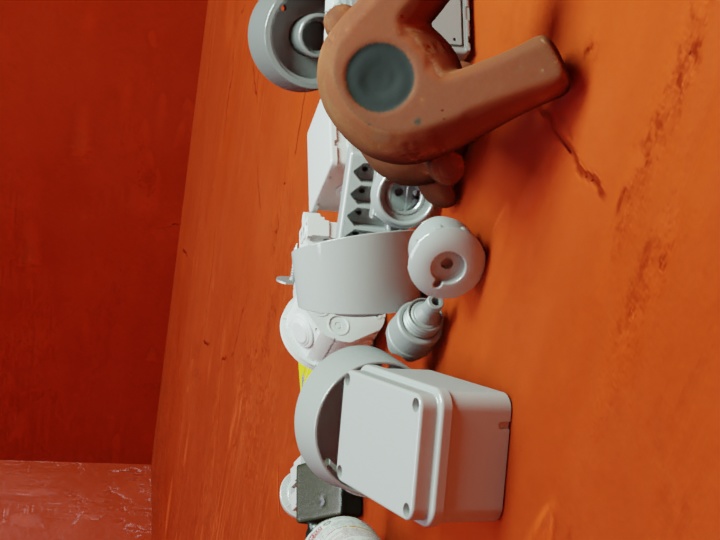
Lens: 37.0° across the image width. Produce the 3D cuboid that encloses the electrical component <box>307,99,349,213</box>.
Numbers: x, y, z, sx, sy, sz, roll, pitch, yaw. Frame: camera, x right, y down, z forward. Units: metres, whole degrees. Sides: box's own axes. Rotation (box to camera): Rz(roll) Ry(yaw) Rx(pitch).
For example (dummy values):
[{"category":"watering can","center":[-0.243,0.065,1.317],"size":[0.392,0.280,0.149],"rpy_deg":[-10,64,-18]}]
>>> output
[{"category":"electrical component","center":[-0.014,-0.107,0.959],"size":[0.099,0.048,0.099],"rpy_deg":[119,152,-59]}]

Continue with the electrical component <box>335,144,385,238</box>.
[{"category":"electrical component","center":[0.008,-0.059,0.862],"size":[0.075,0.047,0.083],"rpy_deg":[-98,16,-73]}]

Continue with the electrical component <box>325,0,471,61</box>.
[{"category":"electrical component","center":[0.022,-0.166,0.736],"size":[0.061,0.096,0.061],"rpy_deg":[123,148,-69]}]

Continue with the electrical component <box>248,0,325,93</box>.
[{"category":"electrical component","center":[-0.047,-0.221,1.017],"size":[0.060,0.108,0.108],"rpy_deg":[-149,64,-68]}]

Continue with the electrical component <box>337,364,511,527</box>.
[{"category":"electrical component","center":[0.035,0.102,0.645],"size":[0.113,0.057,0.078],"rpy_deg":[-172,87,-65]}]

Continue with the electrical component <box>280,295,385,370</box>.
[{"category":"electrical component","center":[-0.022,0.041,0.886],"size":[0.051,0.080,0.080],"rpy_deg":[119,152,-48]}]

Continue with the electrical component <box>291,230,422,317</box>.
[{"category":"electrical component","center":[0.000,0.000,0.779],"size":[0.099,0.099,0.064],"rpy_deg":[-154,63,-75]}]

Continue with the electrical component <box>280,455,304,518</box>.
[{"category":"electrical component","center":[-0.047,0.204,1.005],"size":[0.055,0.048,0.066],"rpy_deg":[128,145,-53]}]

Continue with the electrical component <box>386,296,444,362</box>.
[{"category":"electrical component","center":[0.041,0.036,0.728],"size":[0.061,0.035,0.035],"rpy_deg":[120,151,-54]}]

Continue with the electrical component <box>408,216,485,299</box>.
[{"category":"electrical component","center":[0.052,-0.014,0.682],"size":[0.062,0.048,0.048],"rpy_deg":[-100,19,-65]}]

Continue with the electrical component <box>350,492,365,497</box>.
[{"category":"electrical component","center":[0.009,0.136,0.807],"size":[0.048,0.048,0.062],"rpy_deg":[117,161,-57]}]

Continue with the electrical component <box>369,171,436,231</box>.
[{"category":"electrical component","center":[0.030,-0.055,0.778],"size":[0.055,0.048,0.066],"rpy_deg":[-122,38,-80]}]

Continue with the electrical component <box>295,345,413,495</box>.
[{"category":"electrical component","center":[0.005,0.103,0.730],"size":[0.064,0.099,0.099],"rpy_deg":[-173,87,-70]}]

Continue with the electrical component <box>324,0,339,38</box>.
[{"category":"electrical component","center":[-0.004,-0.220,0.933],"size":[0.100,0.048,0.099],"rpy_deg":[167,106,-84]}]

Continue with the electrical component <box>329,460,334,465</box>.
[{"category":"electrical component","center":[-0.004,0.119,0.864],"size":[0.081,0.042,0.063],"rpy_deg":[-124,42,-68]}]

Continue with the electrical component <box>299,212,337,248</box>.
[{"category":"electrical component","center":[-0.023,-0.018,0.955],"size":[0.048,0.055,0.066],"rpy_deg":[124,147,-63]}]
